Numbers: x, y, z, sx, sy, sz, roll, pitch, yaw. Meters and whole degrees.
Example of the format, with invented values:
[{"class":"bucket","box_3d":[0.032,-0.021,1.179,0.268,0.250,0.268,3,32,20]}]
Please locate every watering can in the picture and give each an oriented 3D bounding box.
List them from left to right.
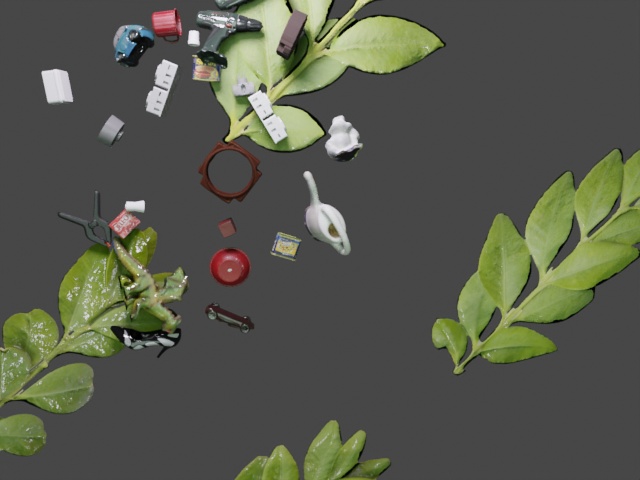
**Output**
[{"class":"watering can","box_3d":[0.006,-0.096,1.910,0.105,0.224,0.345,-32,102,-18]}]

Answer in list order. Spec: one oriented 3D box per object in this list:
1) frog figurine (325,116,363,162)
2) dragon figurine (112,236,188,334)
[{"class":"frog figurine","box_3d":[0.079,-0.379,1.941,0.137,0.121,0.162,-29,67,8]},{"class":"dragon figurine","box_3d":[-0.628,0.166,1.954,0.244,0.121,0.410,-12,90,-22]}]
